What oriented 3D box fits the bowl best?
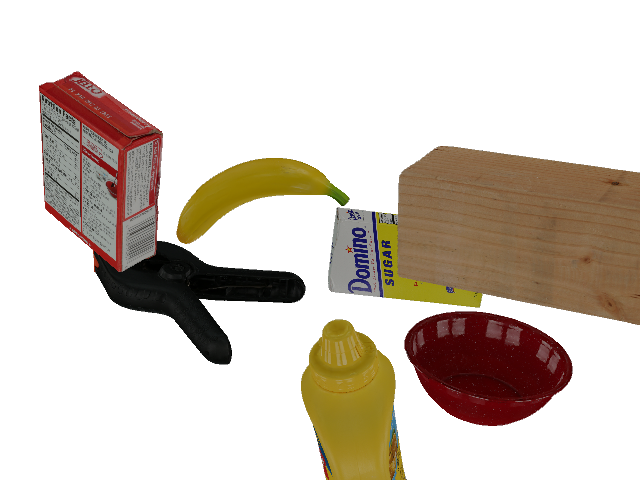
[{"bbox_3d":[0.159,0.131,1.036,0.162,0.055,0.162,4,26,-2],"label":"bowl"}]

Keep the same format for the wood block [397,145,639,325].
[{"bbox_3d":[0.171,-0.009,0.827,0.206,0.090,0.090,11,25,27],"label":"wood block"}]

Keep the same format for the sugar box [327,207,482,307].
[{"bbox_3d":[0.100,0.020,1.213,0.176,0.093,0.048,5,22,-3],"label":"sugar box"}]

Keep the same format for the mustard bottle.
[{"bbox_3d":[0.024,0.124,0.676,0.058,0.191,0.096,-7,39,4],"label":"mustard bottle"}]

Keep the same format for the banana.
[{"bbox_3d":[-0.072,-0.042,1.048,0.198,0.069,0.037,-12,20,28],"label":"banana"}]

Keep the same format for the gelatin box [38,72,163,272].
[{"bbox_3d":[-0.123,-0.038,0.595,0.073,0.089,0.030,35,45,29],"label":"gelatin box"}]

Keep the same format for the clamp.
[{"bbox_3d":[-0.100,0.034,0.836,0.172,0.039,0.120,27,30,29],"label":"clamp"}]
